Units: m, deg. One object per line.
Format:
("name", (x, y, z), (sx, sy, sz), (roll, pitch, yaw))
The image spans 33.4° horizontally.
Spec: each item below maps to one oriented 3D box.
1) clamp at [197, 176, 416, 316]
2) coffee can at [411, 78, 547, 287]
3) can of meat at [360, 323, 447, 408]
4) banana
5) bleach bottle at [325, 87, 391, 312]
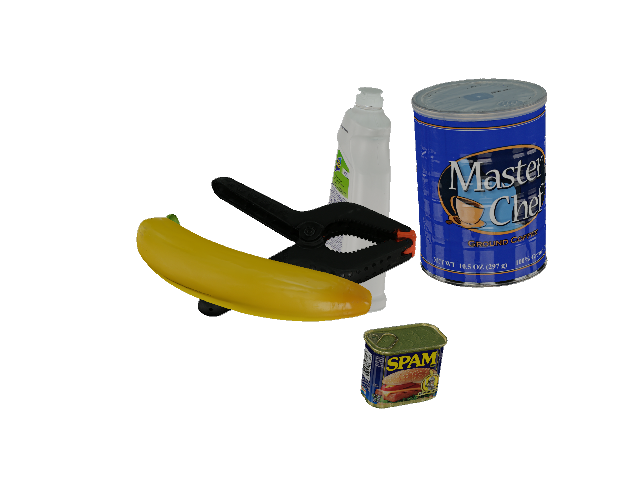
("clamp", (-0.016, 0.011, 1.016), (0.210, 0.164, 0.036), (5, -38, 6))
("coffee can", (0.127, -0.047, 0.842), (0.103, 0.140, 0.103), (-5, 22, 2))
("can of meat", (0.102, 0.157, 1.331), (0.102, 0.084, 0.057), (-6, 27, -21))
("banana", (-0.060, 0.015, 0.695), (0.198, 0.037, 0.069), (22, 37, 38))
("bleach bottle", (0.047, -0.049, 1.236), (0.068, 0.251, 0.103), (-2, 22, -21))
